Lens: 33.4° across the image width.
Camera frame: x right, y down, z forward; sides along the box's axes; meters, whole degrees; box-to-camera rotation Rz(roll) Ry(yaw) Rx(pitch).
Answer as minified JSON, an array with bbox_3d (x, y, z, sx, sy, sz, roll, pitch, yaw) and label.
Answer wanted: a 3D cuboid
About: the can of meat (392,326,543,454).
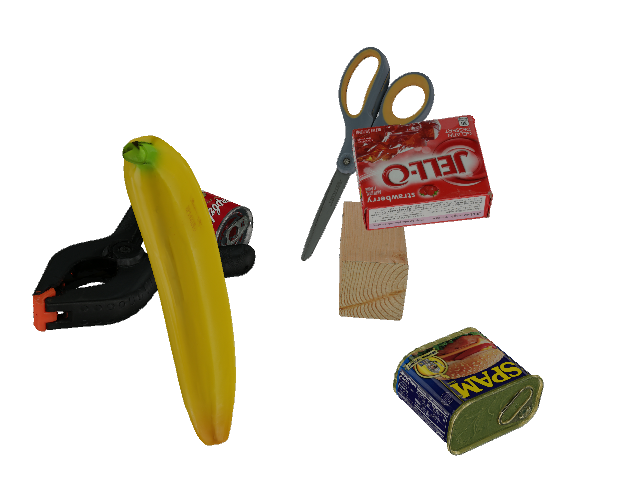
[{"bbox_3d":[0.126,0.127,0.924,0.101,0.057,0.084,-17,38,-29],"label":"can of meat"}]

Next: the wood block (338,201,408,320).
[{"bbox_3d":[0.075,0.025,1.551,0.091,0.090,0.206,4,25,-1],"label":"wood block"}]

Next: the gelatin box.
[{"bbox_3d":[0.070,-0.048,0.746,0.089,0.073,0.030,-7,-36,0],"label":"gelatin box"}]

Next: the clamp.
[{"bbox_3d":[-0.148,0.013,0.797,0.171,0.039,0.120,-21,38,-37],"label":"clamp"}]

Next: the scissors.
[{"bbox_3d":[0.045,-0.074,0.953,0.096,0.202,0.016,7,-8,18],"label":"scissors"}]

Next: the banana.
[{"bbox_3d":[-0.076,0.019,0.576,0.037,0.198,0.069,-3,34,14],"label":"banana"}]

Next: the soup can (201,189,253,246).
[{"bbox_3d":[-0.133,-0.021,1.149,0.102,0.068,0.068,22,10,25],"label":"soup can"}]
